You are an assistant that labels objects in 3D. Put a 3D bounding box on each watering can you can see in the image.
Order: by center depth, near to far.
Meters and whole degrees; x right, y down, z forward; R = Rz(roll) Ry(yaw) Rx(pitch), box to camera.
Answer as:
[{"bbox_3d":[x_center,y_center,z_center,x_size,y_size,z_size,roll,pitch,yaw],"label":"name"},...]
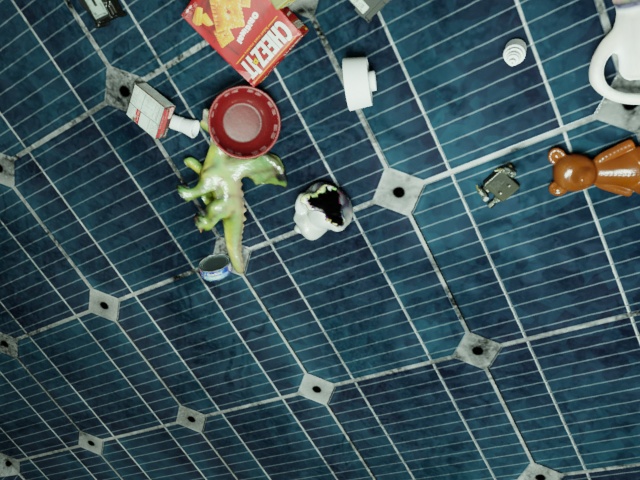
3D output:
[{"bbox_3d":[0.655,-0.364,0.896,0.346,0.106,0.221,-11,114,20],"label":"watering can"}]

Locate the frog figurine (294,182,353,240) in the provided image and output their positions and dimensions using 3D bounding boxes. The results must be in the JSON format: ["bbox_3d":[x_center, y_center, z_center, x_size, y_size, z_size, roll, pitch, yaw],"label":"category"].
[{"bbox_3d":[0.004,-0.063,1.245,0.137,0.125,0.157,18,158,-5],"label":"frog figurine"}]

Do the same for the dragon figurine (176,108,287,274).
[{"bbox_3d":[-0.195,-0.125,1.251,0.241,0.124,0.405,-22,111,15],"label":"dragon figurine"}]
